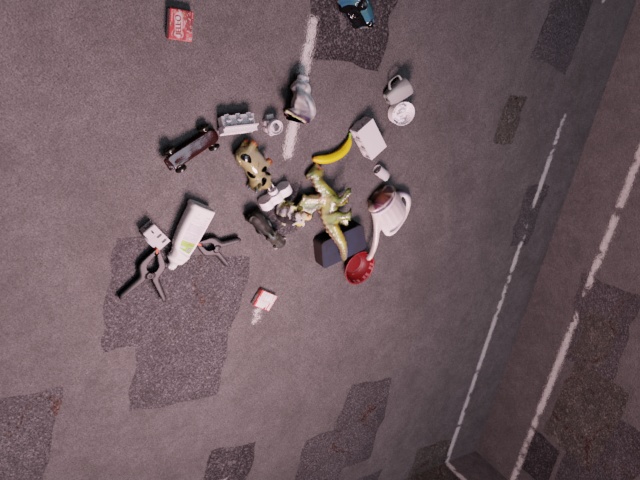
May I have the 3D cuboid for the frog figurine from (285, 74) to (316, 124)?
[{"bbox_3d":[-0.057,-0.499,1.828,0.160,0.123,0.136,-66,163,-2],"label":"frog figurine"}]

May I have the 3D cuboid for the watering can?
[{"bbox_3d":[0.278,-0.092,2.248,0.351,0.105,0.220,-51,130,-16],"label":"watering can"}]

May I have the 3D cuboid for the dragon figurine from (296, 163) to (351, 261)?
[{"bbox_3d":[0.006,-0.103,2.052,0.243,0.123,0.405,-1,104,-10],"label":"dragon figurine"}]
